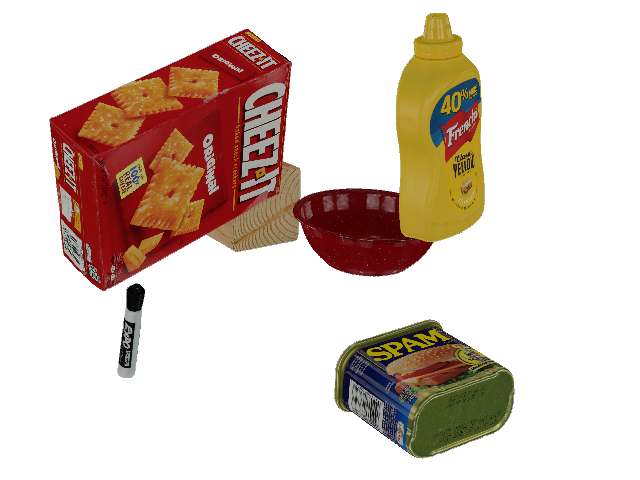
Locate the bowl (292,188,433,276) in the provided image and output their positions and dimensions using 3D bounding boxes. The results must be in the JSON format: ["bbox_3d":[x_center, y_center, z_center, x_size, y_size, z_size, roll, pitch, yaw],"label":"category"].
[{"bbox_3d":[0.050,-0.005,1.115,0.162,0.055,0.162,3,20,-1],"label":"bowl"}]

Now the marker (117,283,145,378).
[{"bbox_3d":[-0.197,0.094,1.111,0.020,0.121,0.020,9,35,-7],"label":"marker"}]

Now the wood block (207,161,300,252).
[{"bbox_3d":[-0.118,-0.064,1.287,0.090,0.090,0.206,-11,23,-33],"label":"wood block"}]

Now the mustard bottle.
[{"bbox_3d":[0.105,-0.102,0.931,0.058,0.192,0.096,16,32,39],"label":"mustard bottle"}]

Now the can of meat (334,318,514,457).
[{"bbox_3d":[0.075,0.106,0.762,0.101,0.057,0.084,-13,27,-33],"label":"can of meat"}]

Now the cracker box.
[{"bbox_3d":[-0.127,-0.070,0.946,0.213,0.164,0.072,-31,57,-32],"label":"cracker box"}]
